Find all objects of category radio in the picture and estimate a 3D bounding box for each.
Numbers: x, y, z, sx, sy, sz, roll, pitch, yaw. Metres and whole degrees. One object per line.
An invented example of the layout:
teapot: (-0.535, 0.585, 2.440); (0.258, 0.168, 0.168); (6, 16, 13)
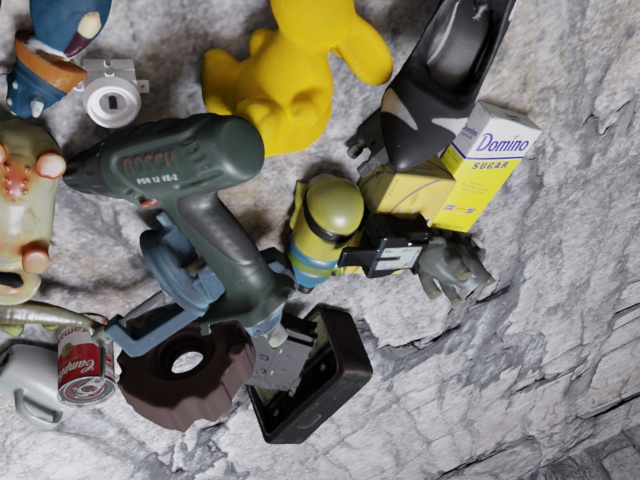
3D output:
radio: (-0.022, 0.229, 0.886); (0.073, 0.131, 0.229); (16, 125, -39)

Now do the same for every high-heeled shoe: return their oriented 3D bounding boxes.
high-heeled shoe: (0.131, -0.180, 0.481); (0.086, 0.249, 0.145); (25, 149, -6)

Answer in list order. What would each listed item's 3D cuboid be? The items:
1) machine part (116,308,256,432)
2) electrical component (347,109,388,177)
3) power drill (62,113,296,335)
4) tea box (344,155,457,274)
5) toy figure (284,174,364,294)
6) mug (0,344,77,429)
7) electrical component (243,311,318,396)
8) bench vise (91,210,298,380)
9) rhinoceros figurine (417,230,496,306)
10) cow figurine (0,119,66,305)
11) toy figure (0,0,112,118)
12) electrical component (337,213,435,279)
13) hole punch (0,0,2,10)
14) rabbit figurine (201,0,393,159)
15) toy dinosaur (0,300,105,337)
machine part: (-0.177, 0.159, 0.708); (0.179, 0.179, 0.056); (-17, 135, -8)
electrical component: (0.073, -0.118, 0.618); (0.094, 0.063, 0.021); (-41, 136, 17)
power drill: (-0.125, -0.014, 0.509); (0.232, 0.086, 0.207); (-13, 108, 36)
tea box: (0.092, -0.035, 0.712); (0.098, 0.068, 0.169); (2, 132, -25)
toy figure: (0.002, -0.001, 0.688); (0.082, 0.089, 0.180); (0, 131, -30)
mug: (-0.375, 0.193, 0.709); (0.081, 0.110, 0.107); (-36, 125, 18)
electrical component: (-0.082, 0.163, 0.809); (0.134, 0.058, 0.114); (17, 109, -9)
bench vise: (-0.154, 0.069, 0.640); (0.241, 0.129, 0.223); (-34, 119, 3)
rhinoceros figurine: (0.197, 0.034, 0.797); (0.073, 0.112, 0.190); (-42, 153, 25)
cow figurine: (-0.299, -0.022, 0.520); (0.085, 0.127, 0.194); (5, 117, -29)
toy figure: (-0.213, -0.164, 0.437); (0.058, 0.064, 0.154); (11, 128, -40)
electrical component: (0.073, 0.009, 0.660); (0.119, 0.048, 0.074); (-4, 134, -19)
hole punch: (-0.298, -0.157, 0.387); (0.142, 0.092, 0.115); (7, 124, -25)
rabbit figurine: (-0.013, -0.167, 0.485); (0.162, 0.122, 0.173); (-6, 135, -27)
toy dinosaur: (-0.463, 0.084, 0.558); (0.471, 0.105, 0.198); (1, 138, -17)
